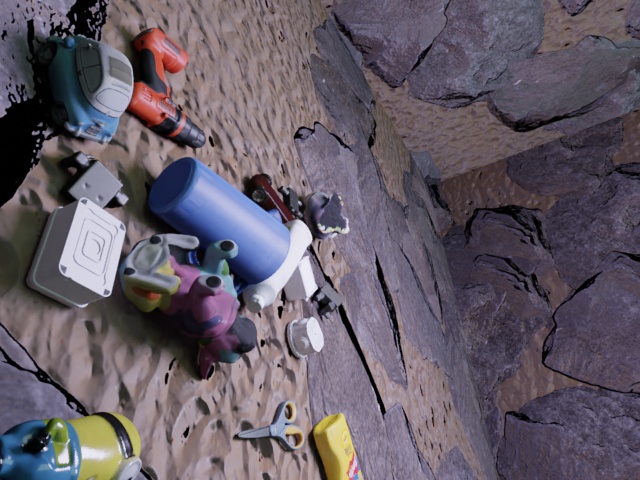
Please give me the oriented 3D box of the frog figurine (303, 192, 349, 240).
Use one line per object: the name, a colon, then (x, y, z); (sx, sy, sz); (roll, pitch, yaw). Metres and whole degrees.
frog figurine: (0.004, -0.070, 1.398); (0.136, 0.123, 0.160); (52, -10, -19)
